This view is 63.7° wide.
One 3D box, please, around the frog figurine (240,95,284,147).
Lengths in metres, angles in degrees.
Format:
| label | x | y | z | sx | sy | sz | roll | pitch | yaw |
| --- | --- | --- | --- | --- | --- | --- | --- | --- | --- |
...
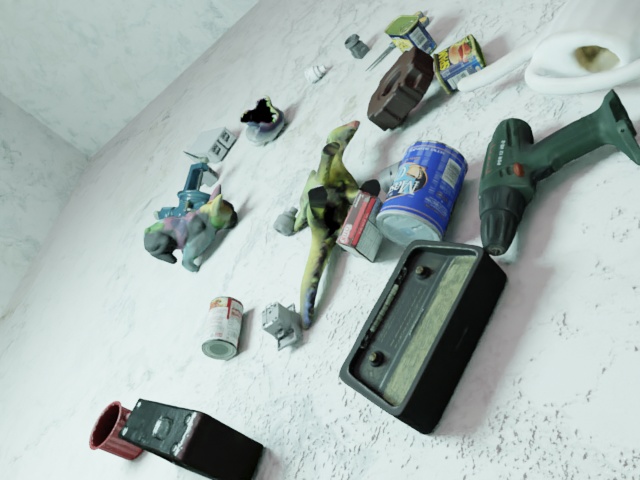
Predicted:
| label | x | y | z | sx | sy | sz | roll | pitch | yaw |
| --- | --- | --- | --- | --- | --- | --- | --- | --- | --- |
| frog figurine | -0.168 | -0.332 | 1.508 | 0.157 | 0.123 | 0.139 | 111 | 179 | -73 |

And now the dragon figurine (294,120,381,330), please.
| label | x | y | z | sx | sy | sz | roll | pitch | yaw |
| --- | --- | --- | --- | --- | --- | --- | --- | --- | --- |
| dragon figurine | 0.003 | -0.050 | 0.989 | 0.243 | 0.122 | 0.412 | -178 | 108 | -76 |

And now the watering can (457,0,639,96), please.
| label | x | y | z | sx | sy | sz | roll | pitch | yaw |
| --- | --- | --- | --- | --- | --- | --- | --- | --- | --- |
| watering can | 0.381 | -0.309 | 0.785 | 0.226 | 0.102 | 0.350 | -53 | 32 | -10 |
